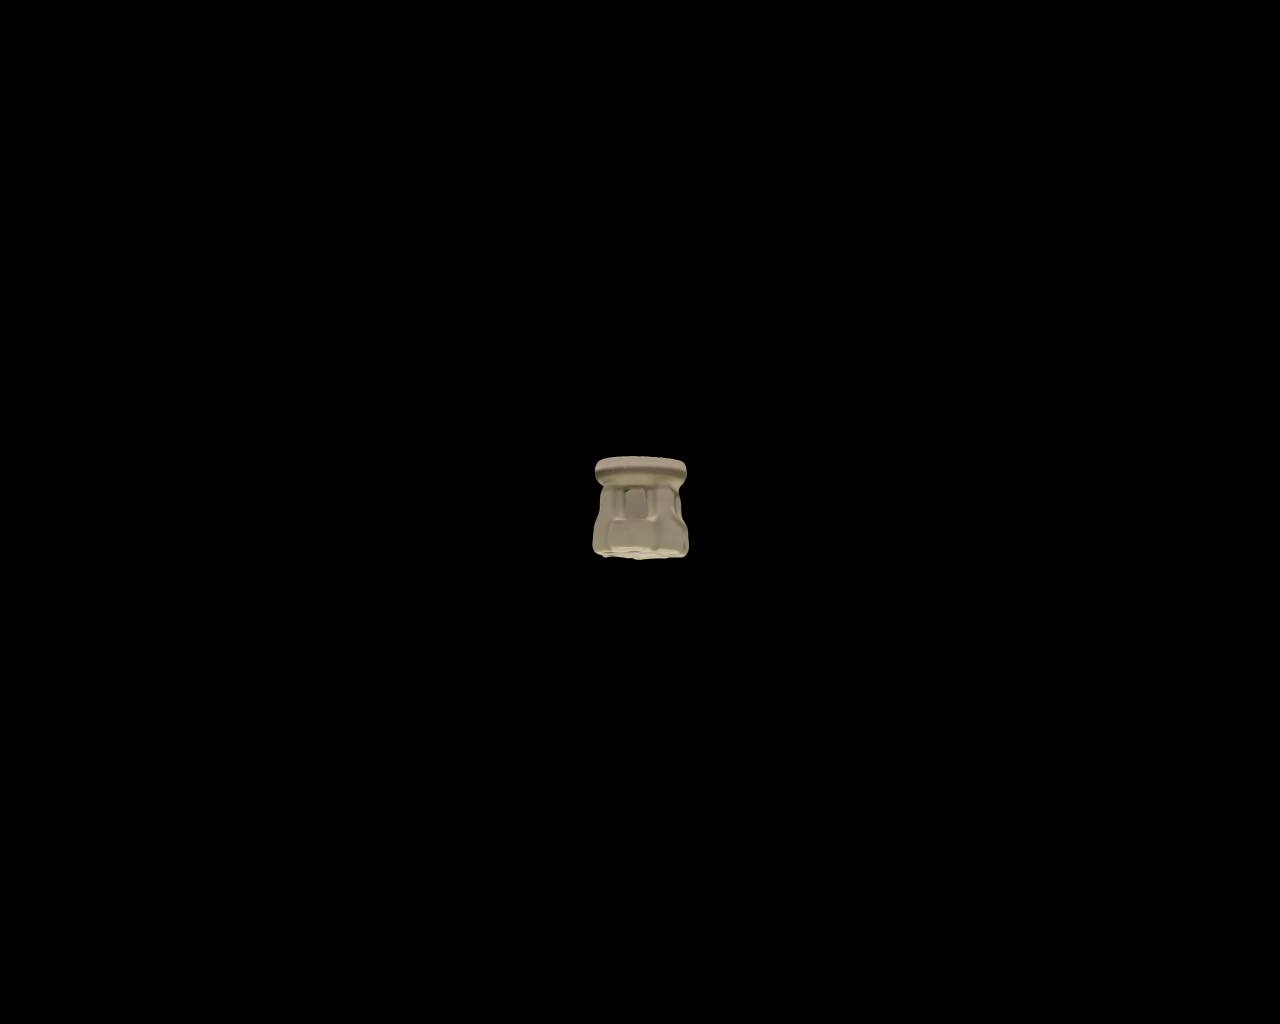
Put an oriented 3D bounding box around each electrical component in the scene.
[{"bbox_3d":[0.001,-0.003,0.650,0.058,0.057,0.078,-1,-7,11],"label":"electrical component"}]
